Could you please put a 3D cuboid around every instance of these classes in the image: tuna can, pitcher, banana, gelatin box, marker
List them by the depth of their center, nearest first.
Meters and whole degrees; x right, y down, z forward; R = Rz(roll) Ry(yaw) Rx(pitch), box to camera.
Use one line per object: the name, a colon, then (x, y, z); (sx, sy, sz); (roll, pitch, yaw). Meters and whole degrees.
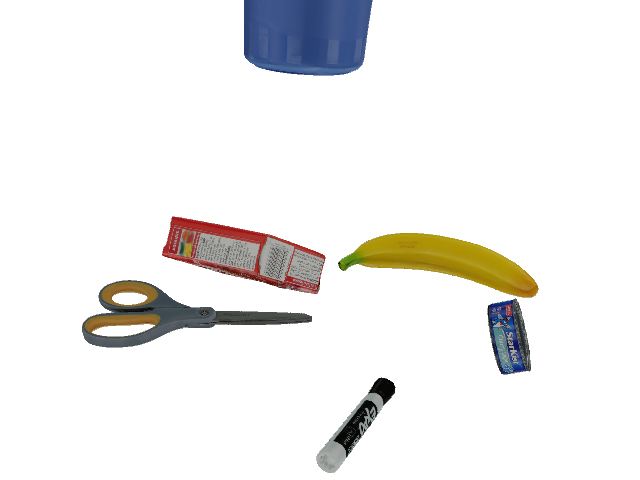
gelatin box: (-0.048, 0.011, 0.700); (0.073, 0.030, 0.089); (11, -5, 26)
marker: (0.031, 0.143, 0.843); (0.020, 0.020, 0.121); (0, 22, 28)
pitcher: (0.000, -0.267, 0.909); (0.145, 0.243, 0.149); (6, 17, 7)
banana: (0.121, 0.024, 1.077); (0.198, 0.037, 0.069); (6, 43, 12)
tuna can: (0.220, 0.113, 1.246); (0.034, 0.086, 0.086); (-12, -3, 15)

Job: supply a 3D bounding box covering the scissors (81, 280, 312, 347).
scissors: (-0.117, 0.060, 0.974); (0.201, 0.016, 0.096); (-8, 35, -14)
